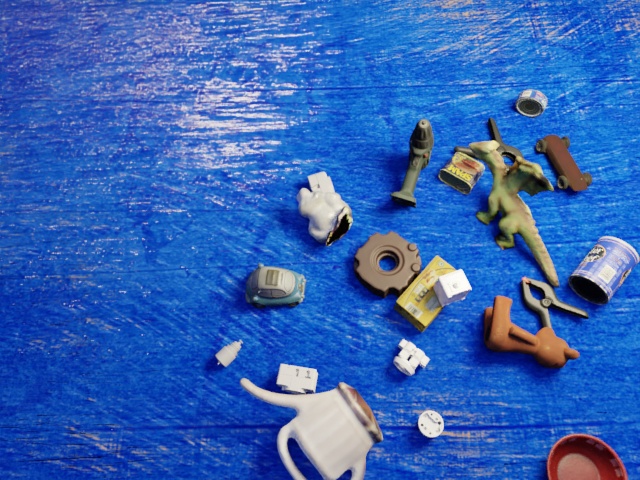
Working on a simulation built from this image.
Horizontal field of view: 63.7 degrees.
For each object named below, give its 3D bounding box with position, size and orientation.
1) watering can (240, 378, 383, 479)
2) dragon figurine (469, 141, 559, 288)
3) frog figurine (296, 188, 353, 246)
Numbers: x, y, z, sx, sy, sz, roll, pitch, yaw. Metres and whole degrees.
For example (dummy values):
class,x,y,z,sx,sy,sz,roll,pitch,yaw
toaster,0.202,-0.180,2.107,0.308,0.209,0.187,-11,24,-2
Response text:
class,x,y,z,sx,sy,sz,roll,pitch,yaw
watering can,-0.007,0.405,1.153,0.226,0.103,0.349,-35,83,-11
dragon figurine,0.511,-0.093,1.306,0.123,0.237,0.417,-26,62,-12
frog figurine,0.004,-0.071,1.406,0.161,0.135,0.123,35,28,29
